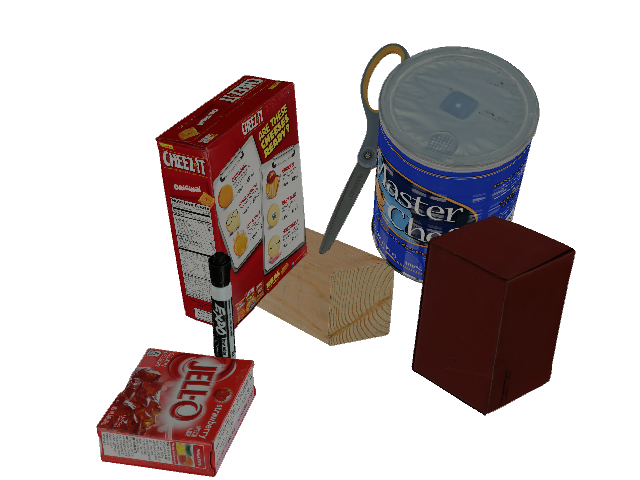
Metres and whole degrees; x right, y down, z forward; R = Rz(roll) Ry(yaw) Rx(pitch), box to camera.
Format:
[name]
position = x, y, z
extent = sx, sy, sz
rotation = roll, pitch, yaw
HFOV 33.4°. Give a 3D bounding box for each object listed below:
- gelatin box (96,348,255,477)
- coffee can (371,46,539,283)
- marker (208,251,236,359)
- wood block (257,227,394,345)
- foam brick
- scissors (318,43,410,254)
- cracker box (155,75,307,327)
[gelatin box]
position = -0.087, 0.104, 0.662
extent = 0.073, 0.030, 0.089
rotation = 5, 29, 13
[coffee can]
position = 0.089, -0.048, 0.737
extent = 0.103, 0.103, 0.140
rotation = 0, -34, 1
[marker]
position = -0.082, 0.060, 0.892
extent = 0.020, 0.121, 0.020
rotation = 0, 36, 0
[wood block]
position = -0.011, 0.049, 1.292
extent = 0.090, 0.090, 0.206
rotation = -7, 18, -34
[foam brick]
position = 0.083, 0.035, 0.525
extent = 0.052, 0.078, 0.051
rotation = -18, 35, -38
[scissors]
position = 0.063, -0.078, 0.947
extent = 0.096, 0.202, 0.016
rotation = 8, -11, 14
[cracker box]
position = -0.087, -0.041, 1.111
extent = 0.072, 0.214, 0.164
rotation = 13, 36, 26
